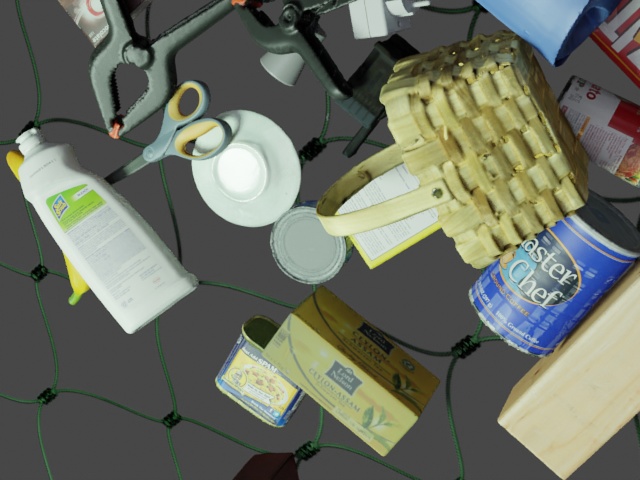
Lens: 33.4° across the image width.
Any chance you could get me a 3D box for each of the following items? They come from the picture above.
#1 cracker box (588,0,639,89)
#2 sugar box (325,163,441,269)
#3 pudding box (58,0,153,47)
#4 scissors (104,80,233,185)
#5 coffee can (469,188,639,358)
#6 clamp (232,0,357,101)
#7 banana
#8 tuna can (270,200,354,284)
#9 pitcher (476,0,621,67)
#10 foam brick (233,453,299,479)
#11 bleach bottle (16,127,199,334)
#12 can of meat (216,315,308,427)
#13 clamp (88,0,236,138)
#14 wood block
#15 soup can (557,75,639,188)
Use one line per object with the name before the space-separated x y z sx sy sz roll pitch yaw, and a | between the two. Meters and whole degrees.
cracker box | 0.355 -0.206 0.909 0.164 0.072 0.214 47 118 2
sugar box | 0.101 -0.054 1.073 0.176 0.048 0.093 -31 94 23
pudding box | -0.224 -0.275 1.133 0.114 0.039 0.090 -37 92 27
scissors | -0.182 -0.117 1.179 0.202 0.016 0.096 -8 91 32
coffee can | 0.224 0.027 1.017 0.103 0.102 0.140 38 116 6
clamp | -0.012 -0.220 1.026 0.172 0.039 0.120 35 104 30
banana | -0.306 -0.018 1.248 0.070 0.037 0.198 -16 100 23
tuna can | -0.007 0.001 1.139 0.086 0.033 0.086 6 109 19
pitcher | 0.145 -0.268 0.867 0.243 0.144 0.149 40 122 12
foam brick | -0.063 0.286 1.227 0.053 0.078 0.051 -7 105 25
bleach bottle | -0.249 -0.022 1.196 0.102 0.068 0.251 -36 89 -9
can of meat | -0.057 0.149 1.193 0.102 0.057 0.084 35 118 9
clamp | -0.196 -0.206 1.114 0.164 0.036 0.210 26 118 -9
wood block | 0.278 0.121 1.033 0.090 0.090 0.206 41 117 6
soup can | 0.263 -0.100 0.981 0.102 0.068 0.069 28 115 12
